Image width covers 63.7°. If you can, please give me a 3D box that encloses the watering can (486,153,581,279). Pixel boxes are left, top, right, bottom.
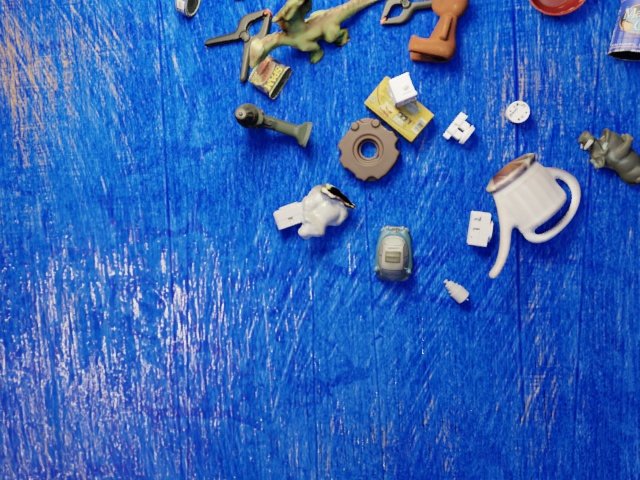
[{"bbox_3d":[0.521,-0.079,1.343,0.349,0.103,0.224,-39,90,-7],"label":"watering can"}]

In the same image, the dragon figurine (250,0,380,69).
[{"bbox_3d":[-0.014,-0.574,1.340,0.407,0.244,0.122,-32,87,14],"label":"dragon figurine"}]

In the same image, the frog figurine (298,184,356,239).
[{"bbox_3d":[0.004,-0.073,1.447,0.157,0.136,0.125,-52,43,21],"label":"frog figurine"}]
